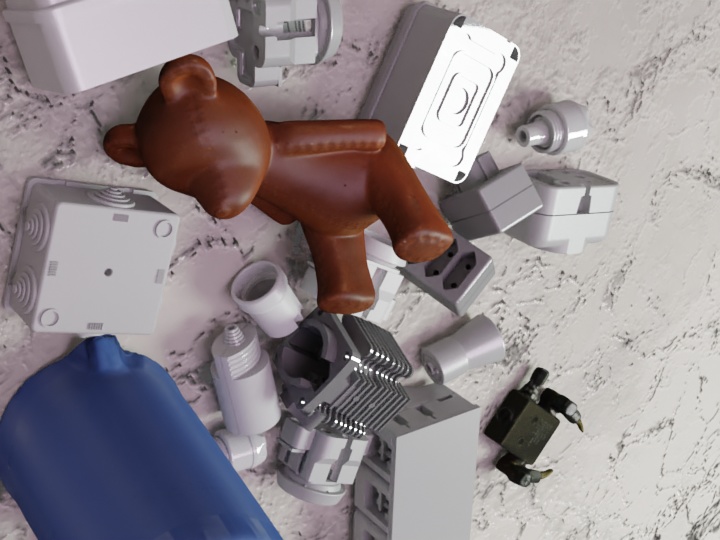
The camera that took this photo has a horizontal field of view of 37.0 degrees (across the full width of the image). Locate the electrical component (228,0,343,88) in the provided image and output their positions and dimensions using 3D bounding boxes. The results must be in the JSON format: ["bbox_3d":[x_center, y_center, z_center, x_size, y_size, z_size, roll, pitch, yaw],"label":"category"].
[{"bbox_3d":[-0.048,-0.160,0.696,0.057,0.058,0.078,-11,117,-30],"label":"electrical component"}]

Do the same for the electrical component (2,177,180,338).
[{"bbox_3d":[-0.168,-0.006,0.679,0.100,0.048,0.099,4,107,-39],"label":"electrical component"}]

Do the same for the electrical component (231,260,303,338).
[{"bbox_3d":[-0.065,0.022,0.778,0.040,0.040,0.046,-45,135,-13],"label":"electrical component"}]

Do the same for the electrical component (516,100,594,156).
[{"bbox_3d":[0.157,-0.115,0.883,0.062,0.043,0.043,-16,119,-30],"label":"electrical component"}]

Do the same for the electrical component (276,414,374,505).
[{"bbox_3d":[-0.032,0.149,0.850,0.078,0.058,0.057,14,98,-41],"label":"electrical component"}]

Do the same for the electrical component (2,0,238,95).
[{"bbox_3d":[-0.137,-0.147,0.615,0.113,0.078,0.057,-26,115,-26],"label":"electrical component"}]

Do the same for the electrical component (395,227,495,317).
[{"bbox_3d":[0.069,0.002,0.860,0.047,0.066,0.076,-52,161,-7],"label":"electrical component"}]

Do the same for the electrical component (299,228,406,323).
[{"bbox_3d":[0.000,0.000,0.806,0.078,0.058,0.057,19,100,-41],"label":"electrical component"}]

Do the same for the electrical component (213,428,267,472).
[{"bbox_3d":[-0.103,0.137,0.805,0.061,0.035,0.035,-13,118,-30],"label":"electrical component"}]

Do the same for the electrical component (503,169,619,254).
[{"bbox_3d":[0.169,-0.050,0.915,0.095,0.054,0.059,-5,113,-36],"label":"electrical component"}]

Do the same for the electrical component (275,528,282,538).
[{"bbox_3d":[-0.111,0.239,0.830,0.113,0.057,0.078,-36,128,-19],"label":"electrical component"}]

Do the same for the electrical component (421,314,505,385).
[{"bbox_3d":[0.085,0.070,0.915,0.065,0.044,0.044,-25,124,-21],"label":"electrical component"}]

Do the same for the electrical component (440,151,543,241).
[{"bbox_3d":[0.094,-0.068,0.847,0.047,0.066,0.076,-31,97,-23],"label":"electrical component"}]

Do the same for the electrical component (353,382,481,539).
[{"bbox_3d":[0.045,0.180,0.920,0.089,0.062,0.150,-14,118,-32],"label":"electrical component"}]

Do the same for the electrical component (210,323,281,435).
[{"bbox_3d":[-0.086,0.075,0.783,0.043,0.043,0.081,-26,124,-26],"label":"electrical component"}]

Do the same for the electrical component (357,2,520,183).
[{"bbox_3d":[0.055,-0.130,0.788,0.078,0.057,0.113,19,98,-41],"label":"electrical component"}]
